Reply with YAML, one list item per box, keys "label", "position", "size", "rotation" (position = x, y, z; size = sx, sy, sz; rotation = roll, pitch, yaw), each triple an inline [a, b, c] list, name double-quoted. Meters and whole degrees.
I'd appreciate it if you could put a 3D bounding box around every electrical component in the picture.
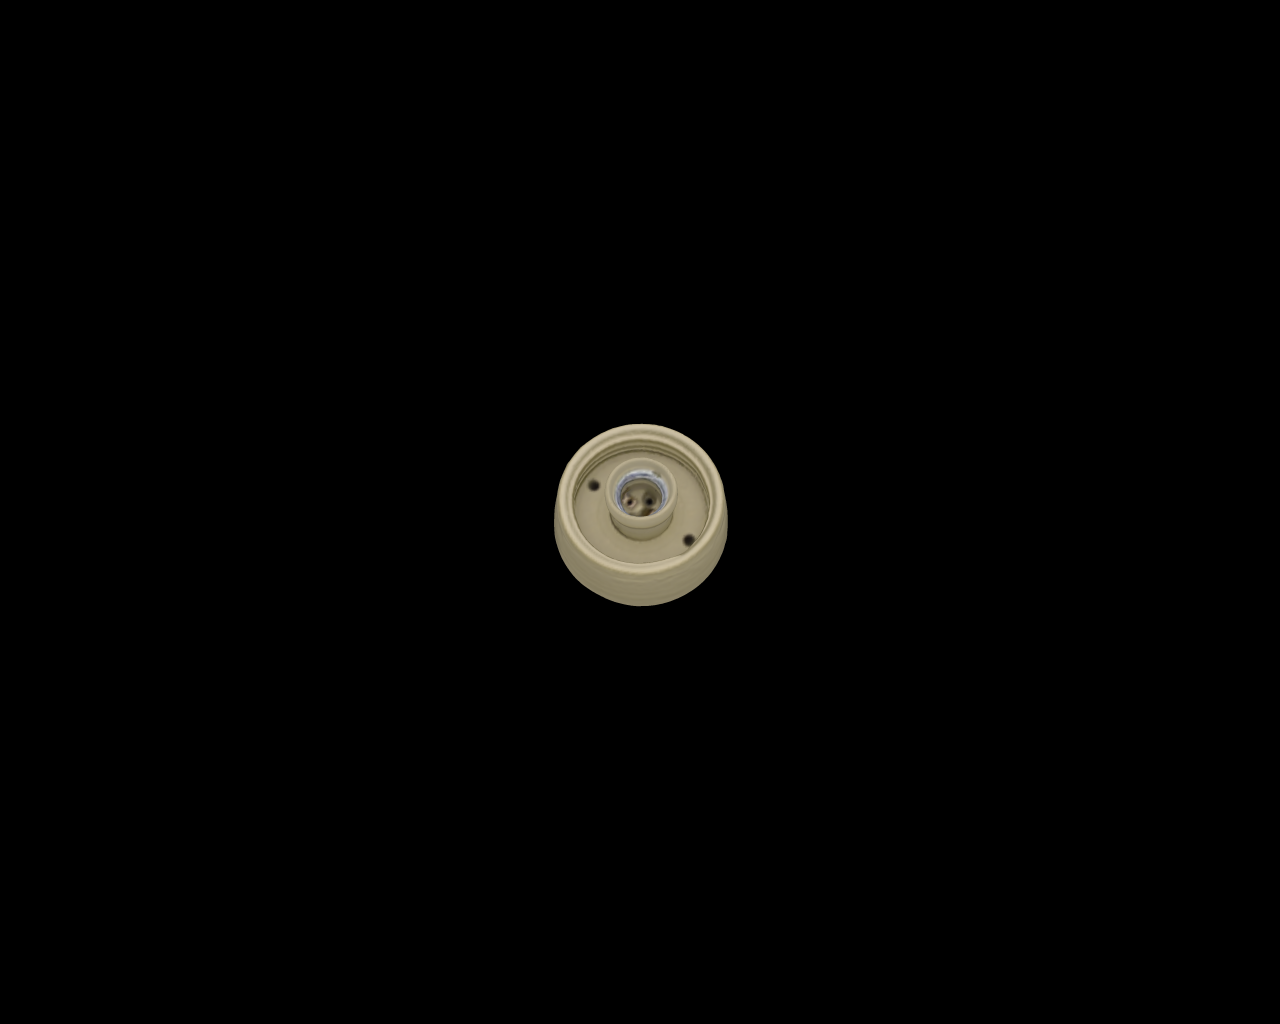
- label: "electrical component"
  position: [0.001, -0.003, 0.650]
  size: [0.108, 0.108, 0.060]
  rotation: [0, -23, 0]
